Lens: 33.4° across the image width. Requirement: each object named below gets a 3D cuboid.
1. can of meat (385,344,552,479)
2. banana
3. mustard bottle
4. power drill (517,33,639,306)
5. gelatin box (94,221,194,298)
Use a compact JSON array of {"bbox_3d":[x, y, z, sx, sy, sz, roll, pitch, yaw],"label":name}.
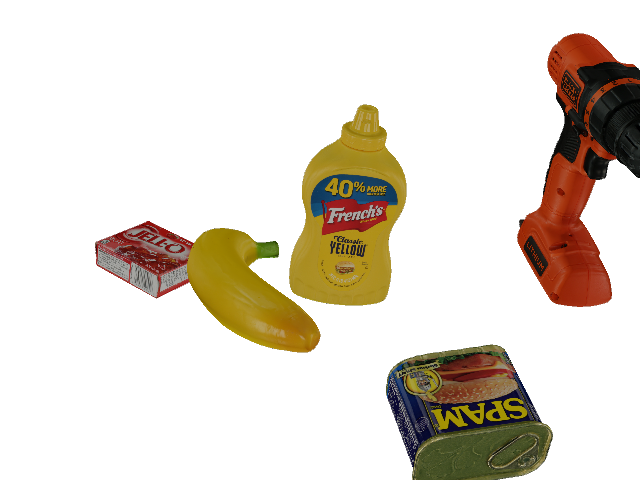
[{"bbox_3d":[0.105,0.127,0.781,0.102,0.057,0.084,-6,41,-12],"label":"can of meat"},{"bbox_3d":[-0.049,0.024,0.674,0.069,0.037,0.198,-3,18,-9],"label":"banana"},{"bbox_3d":[0.029,-0.034,0.987,0.096,0.192,0.058,7,28,-5],"label":"mustard bottle"},{"bbox_3d":[0.211,-0.044,0.820,0.057,0.188,0.184,1,34,-9],"label":"power drill"},{"bbox_3d":[-0.166,0.016,1.051,0.089,0.030,0.073,25,32,30],"label":"gelatin box"}]
